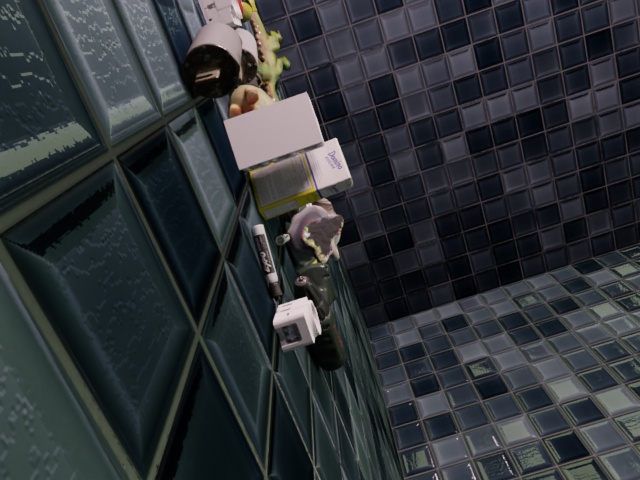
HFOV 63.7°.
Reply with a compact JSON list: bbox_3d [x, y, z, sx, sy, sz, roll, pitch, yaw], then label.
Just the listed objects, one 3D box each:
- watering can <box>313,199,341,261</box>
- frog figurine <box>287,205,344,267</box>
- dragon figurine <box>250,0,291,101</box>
[{"bbox_3d":[0.006,-0.094,1.876,0.104,0.354,0.221,-18,-24,4],"label":"watering can"},{"bbox_3d":[-0.033,-0.007,1.183,0.122,0.138,0.158,8,-9,-28],"label":"frog figurine"},{"bbox_3d":[-0.182,-0.576,1.603,0.122,0.404,0.247,-17,21,12],"label":"dragon figurine"}]
